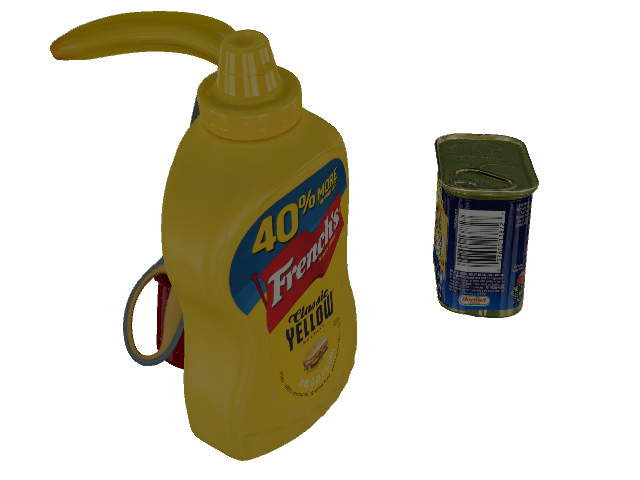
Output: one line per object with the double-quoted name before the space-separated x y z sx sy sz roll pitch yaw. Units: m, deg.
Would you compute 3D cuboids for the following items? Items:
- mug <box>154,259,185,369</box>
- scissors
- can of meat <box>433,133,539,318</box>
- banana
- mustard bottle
"mug" -0.094 0.067 0.953 0.117 0.081 0.093 15 26 20
"scissors" -0.074 -0.004 0.741 0.096 0.201 0.016 20 -12 0
"can of meat" 0.099 -0.011 0.661 0.057 0.084 0.102 2 24 3
"banana" -0.147 -0.181 0.967 0.198 0.037 0.069 10 46 16
"mustard bottle" -0.025 0.000 0.459 0.058 0.192 0.096 24 45 31
